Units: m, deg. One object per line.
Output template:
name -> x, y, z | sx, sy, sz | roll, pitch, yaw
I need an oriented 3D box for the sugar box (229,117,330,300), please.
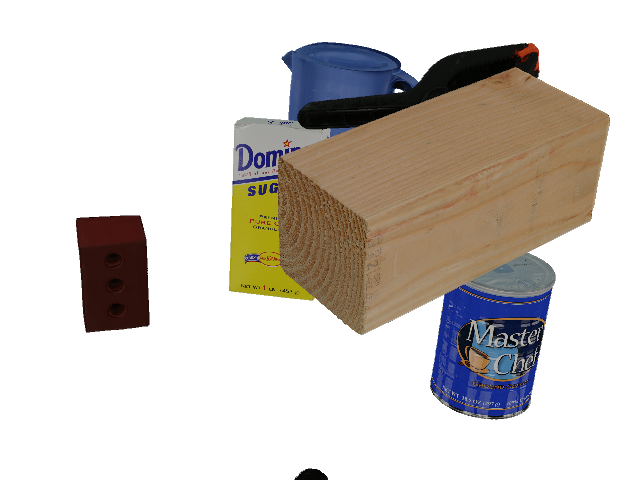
sugar box -> -0.042, -0.032, 1.079 | 0.093, 0.176, 0.048 | 5, 16, 12

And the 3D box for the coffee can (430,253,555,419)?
coffee can -> 0.167, 0.089, 1.048 | 0.103, 0.140, 0.103 | 5, 24, -2

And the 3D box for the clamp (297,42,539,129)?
clamp -> 0.104, -0.100, 0.905 | 0.210, 0.165, 0.036 | -26, -37, -7

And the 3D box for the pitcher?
pitcher -> 0.027, -0.114, 1.320 | 0.144, 0.243, 0.149 | -3, 25, -22

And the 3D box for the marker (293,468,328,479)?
marker -> -0.031, 0.135, 0.480 | 0.020, 0.020, 0.120 | 0, 17, 33

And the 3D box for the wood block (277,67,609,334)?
wood block -> 0.081, -0.032, 0.703 | 0.205, 0.090, 0.091 | -24, 42, -30

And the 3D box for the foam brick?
foam brick -> -0.165, 0.025, 0.851 | 0.053, 0.078, 0.051 | -5, 26, -13
